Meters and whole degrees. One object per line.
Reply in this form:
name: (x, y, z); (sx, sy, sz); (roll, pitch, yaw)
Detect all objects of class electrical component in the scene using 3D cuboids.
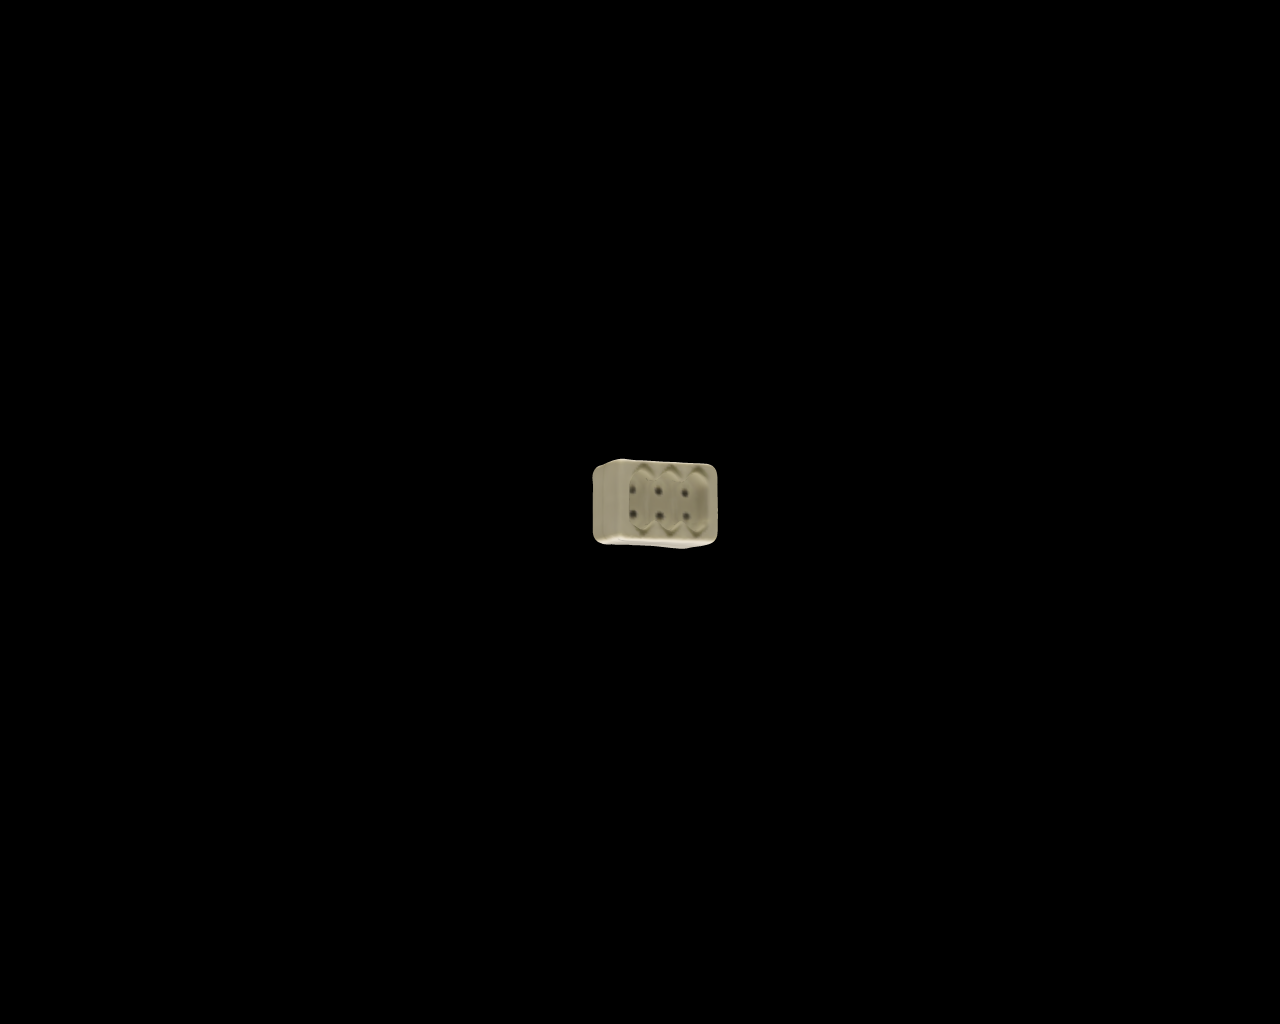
electrical component: (0.001, -0.003, 0.650); (0.066, 0.047, 0.076); (3, -7, -26)
